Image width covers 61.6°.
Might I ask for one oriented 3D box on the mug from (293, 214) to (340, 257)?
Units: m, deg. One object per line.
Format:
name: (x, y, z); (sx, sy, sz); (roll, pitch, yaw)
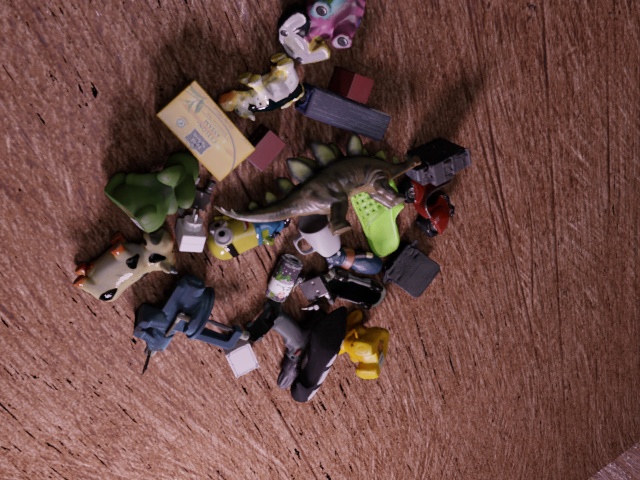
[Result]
mug: (-0.003, -0.004, 1.238); (0.109, 0.081, 0.107); (-41, 133, -9)

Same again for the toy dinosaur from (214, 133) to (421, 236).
toy dinosaur: (0.019, -0.108, 1.142); (0.471, 0.105, 0.198); (-25, 86, -19)

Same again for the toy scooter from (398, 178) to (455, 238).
toy scooter: (0.285, -0.101, 1.339); (0.135, 0.075, 0.183); (-40, 121, -5)

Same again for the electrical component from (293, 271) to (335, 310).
electrical component: (-0.019, 0.121, 1.287); (0.078, 0.045, 0.102); (-18, 105, 24)

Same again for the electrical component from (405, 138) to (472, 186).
electrical component: (0.269, -0.182, 1.264); (0.134, 0.115, 0.058); (-28, 122, -15)

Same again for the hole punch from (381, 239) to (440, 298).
hole punch: (0.235, 0.073, 1.405); (0.116, 0.092, 0.142); (38, 97, -6)

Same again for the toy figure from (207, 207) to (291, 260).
toy figure: (-0.153, -0.016, 1.155); (0.180, 0.082, 0.089); (-20, 120, -20)

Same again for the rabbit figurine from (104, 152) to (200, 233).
rabbit figurine: (-0.297, -0.107, 1.008); (0.170, 0.159, 0.121); (-48, 117, -17)

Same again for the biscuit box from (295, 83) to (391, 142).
biscuit box: (0.050, -0.270, 1.141); (0.202, 0.059, 0.062); (12, 108, -31)

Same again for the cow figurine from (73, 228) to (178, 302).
cow figurine: (-0.374, 0.049, 1.072); (0.195, 0.086, 0.127); (-39, 127, -1)

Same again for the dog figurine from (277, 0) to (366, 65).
dog figurine: (0.029, -0.453, 1.020); (0.108, 0.192, 0.219); (45, 56, -33)

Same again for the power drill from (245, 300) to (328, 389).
power drill: (-0.085, 0.252, 1.325); (0.207, 0.086, 0.232); (38, 93, -32)

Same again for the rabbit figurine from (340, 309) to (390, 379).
rabbit figurine: (0.083, 0.256, 1.381); (0.121, 0.173, 0.162); (66, 33, -35)

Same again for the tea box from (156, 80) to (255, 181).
tea box: (-0.216, -0.207, 1.017); (0.098, 0.068, 0.169); (-44, 116, -1)

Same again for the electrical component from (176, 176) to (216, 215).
electrical component: (-0.255, -0.087, 1.099); (0.063, 0.021, 0.094); (20, 110, -34)

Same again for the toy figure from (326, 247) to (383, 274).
toy figure: (0.080, 0.050, 1.321); (0.154, 0.058, 0.064); (14, 101, -27)

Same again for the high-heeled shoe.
high-heeled shoe: (0.006, 0.285, 1.324); (0.249, 0.086, 0.145); (-54, 159, -16)

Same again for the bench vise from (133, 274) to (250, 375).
bench vise: (-0.273, 0.190, 1.173); (0.240, 0.129, 0.223); (26, 99, -26)

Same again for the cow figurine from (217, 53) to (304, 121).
cow figurine: (-0.114, -0.282, 1.050); (0.167, 0.068, 0.098); (-34, 131, -7)

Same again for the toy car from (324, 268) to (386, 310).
toy car: (0.081, 0.123, 1.359); (0.201, 0.056, 0.073); (19, 111, -31)
